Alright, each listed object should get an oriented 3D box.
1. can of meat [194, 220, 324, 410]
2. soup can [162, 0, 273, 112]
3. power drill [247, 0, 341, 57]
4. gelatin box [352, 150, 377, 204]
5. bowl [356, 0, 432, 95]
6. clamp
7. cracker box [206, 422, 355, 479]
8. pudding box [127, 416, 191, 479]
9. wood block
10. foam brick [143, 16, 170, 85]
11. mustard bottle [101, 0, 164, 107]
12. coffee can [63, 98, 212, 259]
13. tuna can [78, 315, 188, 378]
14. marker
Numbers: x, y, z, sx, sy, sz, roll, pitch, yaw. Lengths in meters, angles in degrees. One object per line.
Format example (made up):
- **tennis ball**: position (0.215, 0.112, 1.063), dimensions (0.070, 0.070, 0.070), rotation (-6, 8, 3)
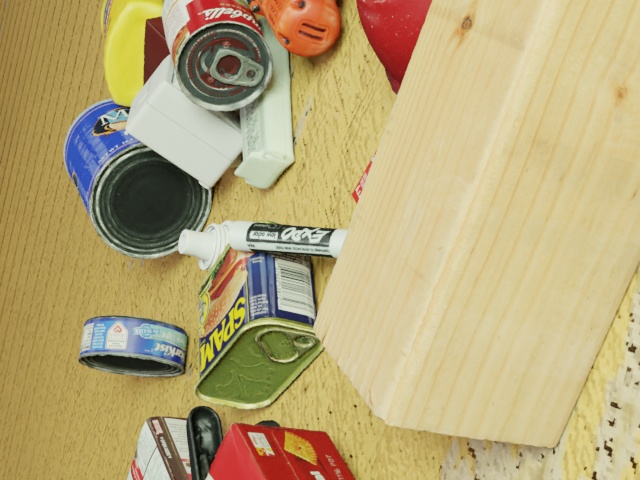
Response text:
- **can of meat**: position (-0.042, 0.049, 0.700), dimensions (0.102, 0.057, 0.084), rotation (-50, 34, 42)
- **soup can**: position (-0.076, -0.146, 0.773), dimensions (0.069, 0.068, 0.102), rotation (-64, 26, 27)
- **power drill**: position (0.001, -0.240, 0.739), dimensions (0.188, 0.057, 0.184), rotation (-65, 28, 28)
- **gelatin box**: position (0.054, -0.026, 0.566), dimensions (0.073, 0.030, 0.089), rotation (-62, 30, 29)
- **bowl**: position (0.066, -0.148, 0.536), dimensions (0.162, 0.055, 0.162), rotation (-37, 41, 40)
- **clamp**: position (-0.059, 0.190, 0.693), dimensions (0.120, 0.039, 0.171), rotation (152, 119, -63)
- **cracker box**: position (-0.029, 0.233, 0.570), dimensions (0.164, 0.072, 0.214), rotation (52, 125, 50)
- **pudding box**: position (-0.119, 0.204, 0.808), dimensions (0.090, 0.039, 0.113), rotation (49, 126, 56)
- **wood block**: position (0.081, -0.028, 0.448), dimensions (0.091, 0.090, 0.206), rotation (49, 123, 60)
- **foam brick**: position (-0.113, -0.143, 0.887), dimensions (0.053, 0.051, 0.078), rotation (47, 142, 36)
- **mustard bottle**: position (-0.173, -0.195, 0.991), dimensions (0.192, 0.058, 0.096), rotation (-115, 33, -62)
- **coffee can**: position (-0.161, -0.057, 0.929), dimensions (0.140, 0.102, 0.103), rotation (47, 121, 59)
- **tuna can**: position (-0.151, 0.087, 0.867), dimensions (0.086, 0.086, 0.034), rotation (-26, 55, 58)
- **marker**: position (-0.004, 0.001, 0.633), dimensions (0.121, 0.020, 0.020), rotation (4, 82, 38)
